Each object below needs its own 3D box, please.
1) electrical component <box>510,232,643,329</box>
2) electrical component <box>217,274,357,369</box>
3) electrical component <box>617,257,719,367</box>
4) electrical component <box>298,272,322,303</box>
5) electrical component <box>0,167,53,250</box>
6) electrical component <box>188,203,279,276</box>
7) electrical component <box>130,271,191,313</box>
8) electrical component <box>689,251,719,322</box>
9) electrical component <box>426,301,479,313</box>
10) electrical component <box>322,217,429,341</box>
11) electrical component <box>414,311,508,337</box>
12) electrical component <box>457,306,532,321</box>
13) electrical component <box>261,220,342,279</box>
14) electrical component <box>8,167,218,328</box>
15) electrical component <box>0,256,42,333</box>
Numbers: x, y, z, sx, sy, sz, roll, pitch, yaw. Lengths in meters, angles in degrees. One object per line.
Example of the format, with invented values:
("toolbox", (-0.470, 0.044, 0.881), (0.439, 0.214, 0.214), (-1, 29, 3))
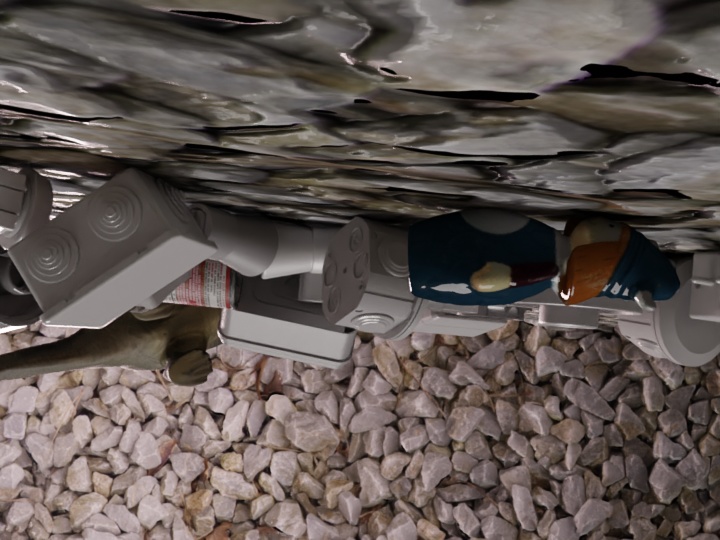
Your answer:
("electrical component", (0.147, 0.009, 0.748), (0.108, 0.060, 0.108), (5, 177, 0))
("electrical component", (-0.056, 0.029, 0.889), (0.113, 0.078, 0.057), (12, 142, -3))
("electrical component", (0.235, 0.029, 0.798), (0.080, 0.080, 0.051), (7, -179, -32))
("electrical component", (0.000, 0.000, 0.839), (0.089, 0.055, 0.050), (6, 177, -8))
("electrical component", (-0.206, -0.039, 0.598), (0.055, 0.048, 0.066), (18, 169, -39))
("electrical component", (-0.093, -0.023, 0.737), (0.044, 0.044, 0.065), (2, 171, 38))
("electrical component", (-0.154, -0.009, 0.748), (0.042, 0.063, 0.081), (3, -142, 43))
("electrical component", (0.254, 0.010, 0.718), (0.076, 0.047, 0.083), (8, 176, -34))
("electrical component", (0.060, 0.001, 0.776), (0.050, 0.055, 0.089), (6, 176, -10))
("electrical component", (0.012, 0.005, 0.725), (0.051, 0.080, 0.080), (12, 174, -26))
("electrical component", (0.082, 0.022, 0.971), (0.096, 0.061, 0.061), (7, 161, -30))
("electrical component", (0.107, 0.011, 0.863), (0.050, 0.055, 0.089), (4, 176, 22))
("electrical component", (-0.039, -0.015, 0.787), (0.065, 0.044, 0.044), (1, 177, -9))
("electrical component", (-0.138, -0.011, 0.608), (0.100, 0.048, 0.100), (-33, 173, 3))
("electrical component", (-0.323, 0.004, 0.986), (0.060, 0.108, 0.108), (-5, 171, 39))
